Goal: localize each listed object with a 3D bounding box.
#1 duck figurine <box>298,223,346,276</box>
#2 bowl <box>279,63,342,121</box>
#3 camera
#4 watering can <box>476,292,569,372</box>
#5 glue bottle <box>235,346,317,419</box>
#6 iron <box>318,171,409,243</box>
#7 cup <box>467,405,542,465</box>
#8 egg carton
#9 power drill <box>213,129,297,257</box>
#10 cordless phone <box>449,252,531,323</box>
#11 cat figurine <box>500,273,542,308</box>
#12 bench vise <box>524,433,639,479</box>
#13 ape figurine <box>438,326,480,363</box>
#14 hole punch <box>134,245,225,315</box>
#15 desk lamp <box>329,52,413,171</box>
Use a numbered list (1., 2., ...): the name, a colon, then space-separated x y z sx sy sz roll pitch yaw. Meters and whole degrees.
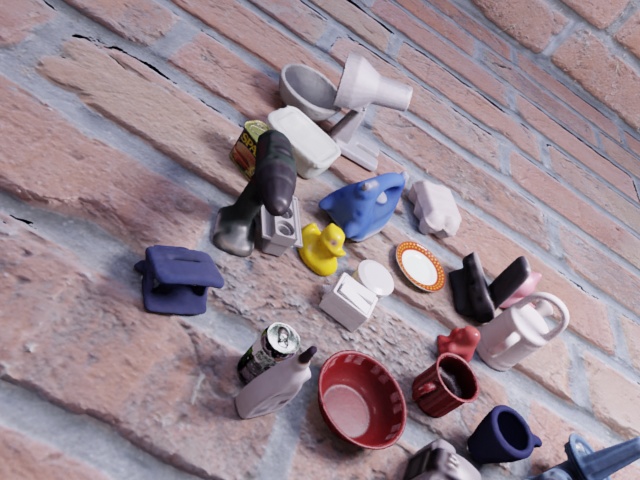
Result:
1. duck figurine: 0.010 0.004 1.068 0.078 0.086 0.104 -10 60 -43
2. bowl: -0.034 -0.338 1.362 0.168 0.074 0.167 22 43 -21
3. camera: 0.198 0.387 0.847 0.137 0.100 0.143 38 39 -3
4. watering can: 0.410 0.170 1.145 0.101 0.193 0.173 38 39 -3
5. glue bottle: -0.049 0.189 0.779 0.078 0.173 0.037 -1 54 -39
6. iron: 0.121 -0.096 1.205 0.118 0.141 0.259 50 40 12
7. cup: 0.309 0.346 0.979 0.118 0.094 0.091 22 42 -21
8. egg carton: 0.272 -0.074 1.362 0.107 0.069 0.150 13 47 -30
9. power drill: -0.102 -0.070 0.952 0.076 0.208 0.229 21 43 -22
10. cordless phone: 0.368 0.074 1.208 0.094 0.184 0.147 16 45 -26
11. cat figurine: 0.456 0.122 1.287 0.067 0.117 0.127 -11 61 -44
12. bench vise: 0.456 0.393 0.953 0.208 0.219 0.121 -23 70 -48
13. ape figurine: 0.268 0.196 1.089 0.078 0.092 0.076 -13 62 -45
14. hole punch: -0.208 0.048 0.850 0.109 0.091 0.101 8 49 -33
15. desk lamp: 0.101 -0.301 1.325 0.204 0.213 0.118 28 41 -15
